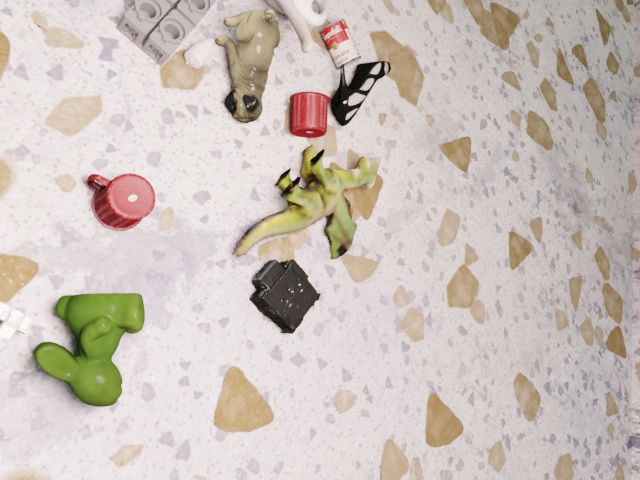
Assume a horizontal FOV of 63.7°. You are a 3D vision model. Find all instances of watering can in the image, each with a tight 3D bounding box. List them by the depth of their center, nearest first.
[{"bbox_3d":[-0.075,-0.546,1.133,0.222,0.102,0.356,32,37,-22],"label":"watering can"}]

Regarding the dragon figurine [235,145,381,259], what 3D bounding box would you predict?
[{"bbox_3d":[0.003,-0.057,1.131,0.239,0.122,0.416,49,64,-27],"label":"dragon figurine"}]
